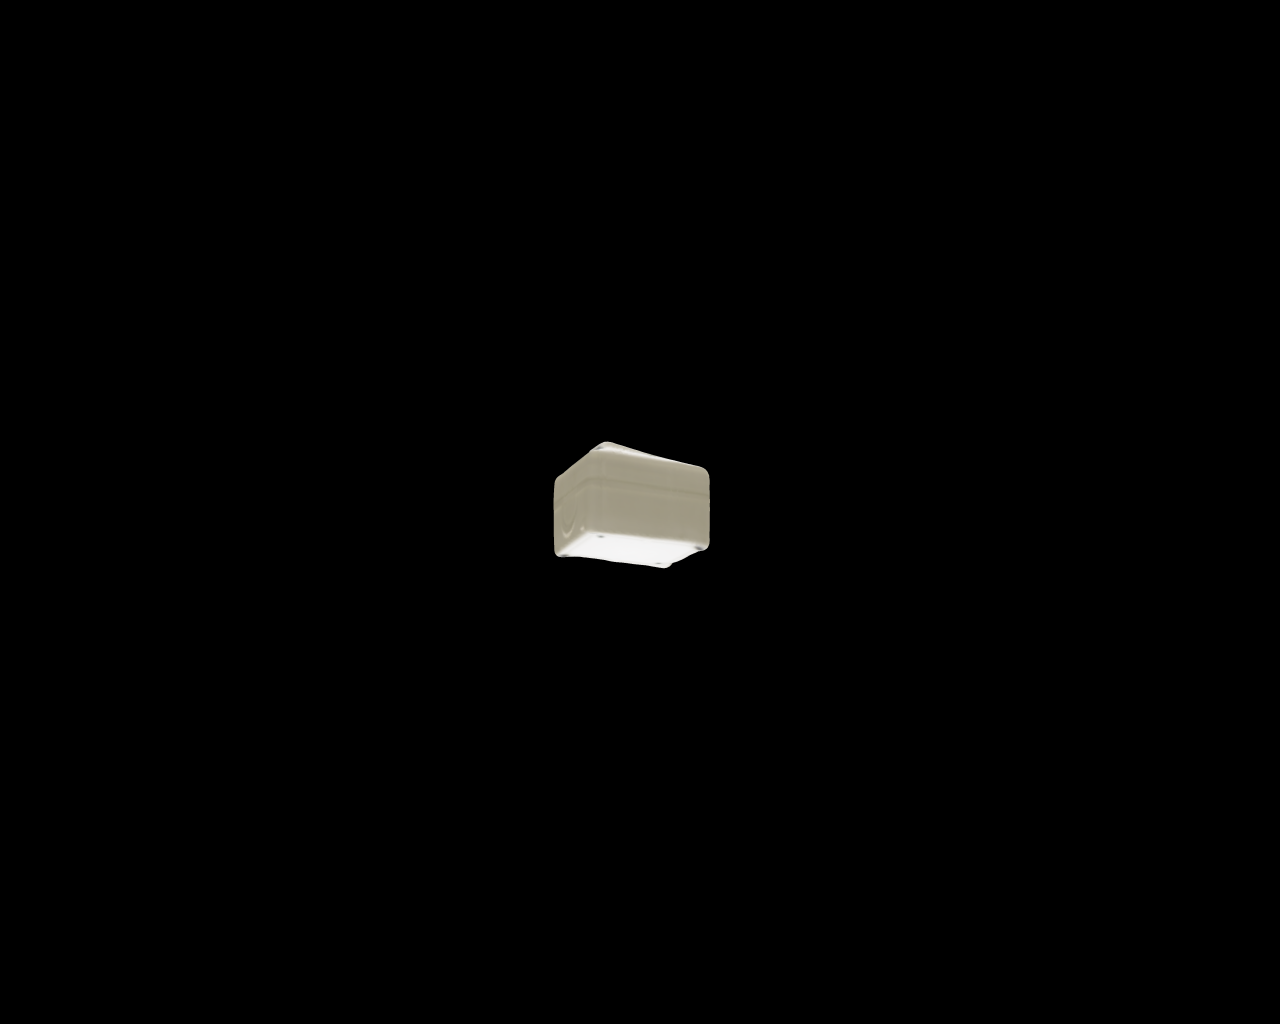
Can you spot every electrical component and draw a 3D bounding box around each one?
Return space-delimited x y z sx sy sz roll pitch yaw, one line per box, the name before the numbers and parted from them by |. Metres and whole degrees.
electrical component | 0.001 -0.003 0.650 0.096 0.061 0.061 8 -19 -24
